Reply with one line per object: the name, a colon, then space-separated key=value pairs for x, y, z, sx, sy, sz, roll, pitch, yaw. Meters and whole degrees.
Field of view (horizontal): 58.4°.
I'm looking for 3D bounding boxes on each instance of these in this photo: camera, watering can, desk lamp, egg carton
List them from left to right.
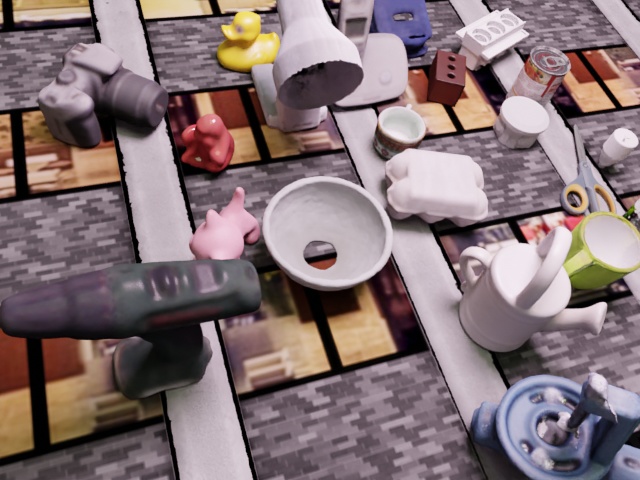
camera: x=-0.296 y=-0.204 z=0.805 sx=0.136 sy=0.101 sz=0.143 roll=21 pitch=57 yaw=3
desk lamp: x=-0.029 y=-0.252 z=0.818 sx=0.118 sy=0.213 sz=0.203 roll=-11 pitch=61 yaw=-17
egg carton: x=0.167 y=-0.074 z=0.830 sx=0.150 sy=0.069 sz=0.107 roll=5 pitch=58 yaw=-8
watering can: x=0.256 y=0.057 z=0.691 sx=0.173 sy=0.194 sz=0.101 roll=13 pitch=57 yaw=-2

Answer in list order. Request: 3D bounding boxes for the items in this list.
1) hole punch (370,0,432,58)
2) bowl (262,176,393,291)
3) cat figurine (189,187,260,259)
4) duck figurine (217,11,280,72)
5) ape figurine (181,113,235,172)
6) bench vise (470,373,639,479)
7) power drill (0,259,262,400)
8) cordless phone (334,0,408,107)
hole punch: x=0.140 y=-0.381 z=1.003 sx=0.109 sy=0.091 sz=0.101 roll=-14 pitch=62 yaw=-18
bowl: x=0.007 y=0.003 z=0.749 sx=0.167 sy=0.075 sz=0.167 roll=5 pitch=58 yaw=-8
cat figurine: x=-0.119 y=-0.008 z=0.707 sx=0.067 sy=0.118 sz=0.128 roll=19 pitch=57 yaw=2
duck figurine: x=-0.114 y=-0.328 z=0.925 sx=0.105 sy=0.086 sz=0.077 roll=-13 pitch=62 yaw=-18
ape figurine: x=-0.154 y=-0.140 z=0.797 sx=0.076 sy=0.092 sz=0.077 roll=-21 pitch=64 yaw=-22
bench vise: x=0.287 y=0.197 z=0.595 sx=0.207 sy=0.220 sz=0.121 roll=9 pitch=57 yaw=-5
power drill: x=-0.175 y=0.090 z=0.582 sx=0.230 sy=0.208 sz=0.075 roll=-14 pitch=62 yaw=-18
cordless phone: x=0.078 y=-0.301 z=0.885 sx=0.148 sy=0.185 sz=0.094 roll=-16 pitch=63 yaw=-19
